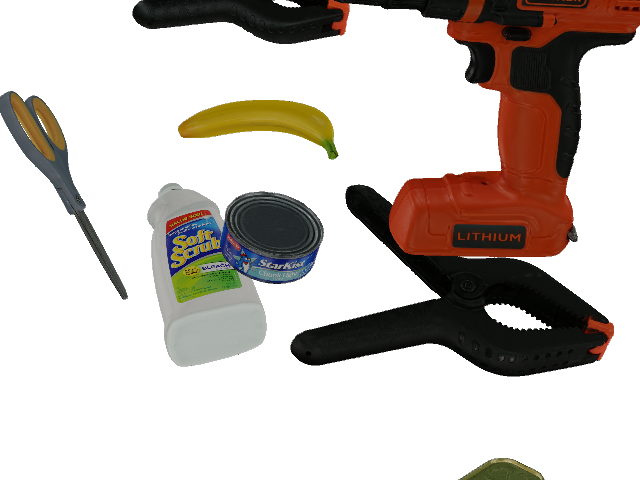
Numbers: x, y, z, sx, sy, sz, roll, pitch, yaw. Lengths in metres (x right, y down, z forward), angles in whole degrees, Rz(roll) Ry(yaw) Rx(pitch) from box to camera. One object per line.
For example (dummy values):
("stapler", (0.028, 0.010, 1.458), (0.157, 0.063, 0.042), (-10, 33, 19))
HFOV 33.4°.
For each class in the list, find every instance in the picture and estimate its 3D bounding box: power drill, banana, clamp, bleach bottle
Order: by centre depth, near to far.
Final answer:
("power drill", (0.084, -0.081, 0.579), (0.184, 0.188, 0.057), (2, 35, -5))
("clamp", (0.089, 0.048, 0.721), (0.210, 0.036, 0.164), (20, 48, 10))
("clamp", (-0.060, -0.211, 0.877), (0.171, 0.120, 0.039), (9, -27, -6))
("bleach bottle", (-0.136, 0.020, 1.105), (0.102, 0.068, 0.251), (-13, 38, -14))
("banana", (-0.066, -0.137, 1.245), (0.198, 0.037, 0.069), (8, 41, 17))

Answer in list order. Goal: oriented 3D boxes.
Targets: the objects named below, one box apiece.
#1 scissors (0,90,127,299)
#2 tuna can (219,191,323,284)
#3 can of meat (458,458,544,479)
("scissors", (-0.219, -0.048, 0.944), (0.016, 0.201, 0.096), (-26, 23, 10))
("tuna can", (-0.043, -0.002, 0.913), (0.086, 0.034, 0.086), (11, 38, -9))
("can of meat", (0.140, 0.244, 0.889), (0.101, 0.084, 0.058), (-22, 28, -37))
